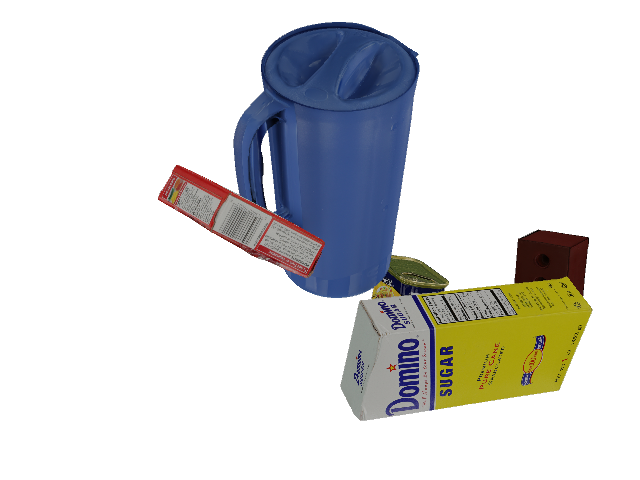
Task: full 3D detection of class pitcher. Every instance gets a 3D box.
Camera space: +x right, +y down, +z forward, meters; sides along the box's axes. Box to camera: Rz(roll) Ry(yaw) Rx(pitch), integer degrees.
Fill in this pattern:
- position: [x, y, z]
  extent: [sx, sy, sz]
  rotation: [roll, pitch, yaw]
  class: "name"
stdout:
- position: [0.007, -0.060, 0.967]
  extent: [0.149, 0.243, 0.145]
  rotation: [4, 43, 4]
  class: "pitcher"

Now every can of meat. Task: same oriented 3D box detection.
- position: [0.093, 0.070, 1.170]
  extent: [0.057, 0.084, 0.102]
  rotation: [6, 13, -20]
  class: "can of meat"

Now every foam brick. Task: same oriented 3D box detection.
- position: [0.213, 0.034, 0.990]
  extent: [0.053, 0.078, 0.051]
  rotation: [10, 17, 32]
  class: "foam brick"

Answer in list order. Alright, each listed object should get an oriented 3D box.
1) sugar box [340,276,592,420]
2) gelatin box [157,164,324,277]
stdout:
- position: [0.109, 0.082, 0.806]
  extent: [0.176, 0.093, 0.048]
  rotation: [-8, 41, -21]
  class: "sugar box"
- position: [-0.051, -0.012, 0.697]
  extent: [0.089, 0.030, 0.073]
  rotation: [28, 1, -39]
  class: "gelatin box"
